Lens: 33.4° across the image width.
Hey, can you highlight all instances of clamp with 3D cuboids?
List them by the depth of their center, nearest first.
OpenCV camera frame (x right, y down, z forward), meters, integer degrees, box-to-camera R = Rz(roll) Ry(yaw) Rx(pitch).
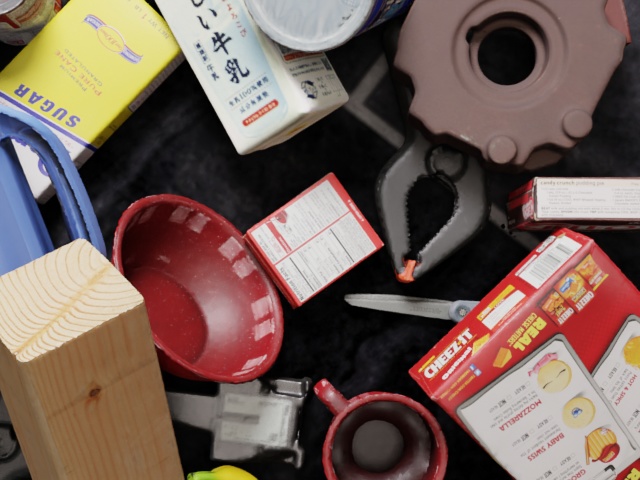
[{"bbox_3d":[-0.259,0.155,0.842,0.171,0.039,0.120,-42,93,-9],"label":"clamp"},{"bbox_3d":[0.093,-0.070,0.863,0.164,0.036,0.210,26,86,4],"label":"clamp"}]

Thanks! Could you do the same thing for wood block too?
[{"bbox_3d":[-0.165,0.117,0.754,0.090,0.206,0.090,-28,44,-27],"label":"wood block"}]

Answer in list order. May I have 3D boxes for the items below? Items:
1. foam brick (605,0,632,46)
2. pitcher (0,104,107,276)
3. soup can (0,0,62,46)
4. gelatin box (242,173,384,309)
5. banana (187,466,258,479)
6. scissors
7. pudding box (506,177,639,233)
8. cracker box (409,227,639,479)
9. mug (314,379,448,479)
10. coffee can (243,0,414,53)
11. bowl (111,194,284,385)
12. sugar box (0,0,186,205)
[{"bbox_3d":[0.212,-0.186,0.865,0.053,0.051,0.078,-12,88,-3],"label":"foam brick"},{"bbox_3d":[-0.267,-0.043,0.775,0.149,0.145,0.243,-23,105,-31],"label":"pitcher"},{"bbox_3d":[-0.243,-0.194,0.826,0.068,0.102,0.068,0,87,-2],"label":"soup can"},{"bbox_3d":[-0.006,0.001,0.856,0.089,0.030,0.073,-36,88,-12],"label":"gelatin box"},{"bbox_3d":[-0.042,0.251,0.833,0.069,0.037,0.198,-35,101,-44],"label":"banana"},{"bbox_3d":[0.125,0.077,0.868,0.201,0.016,0.096,-8,88,-2],"label":"scissors"},{"bbox_3d":[0.211,-0.027,0.838,0.113,0.090,0.039,-2,86,-2],"label":"pudding box"},{"bbox_3d":[0.200,0.121,0.813,0.164,0.072,0.213,-45,107,1],"label":"cracker box"},{"bbox_3d":[0.038,0.153,0.828,0.117,0.081,0.093,43,87,0],"label":"mug"},{"bbox_3d":[0.015,-0.203,0.796,0.103,0.140,0.103,8,112,20],"label":"coffee can"},{"bbox_3d":[-0.104,0.047,0.815,0.055,0.161,0.162,-37,89,33],"label":"bowl"},{"bbox_3d":[-0.197,-0.122,0.853,0.093,0.048,0.176,43,86,0],"label":"sugar box"}]
